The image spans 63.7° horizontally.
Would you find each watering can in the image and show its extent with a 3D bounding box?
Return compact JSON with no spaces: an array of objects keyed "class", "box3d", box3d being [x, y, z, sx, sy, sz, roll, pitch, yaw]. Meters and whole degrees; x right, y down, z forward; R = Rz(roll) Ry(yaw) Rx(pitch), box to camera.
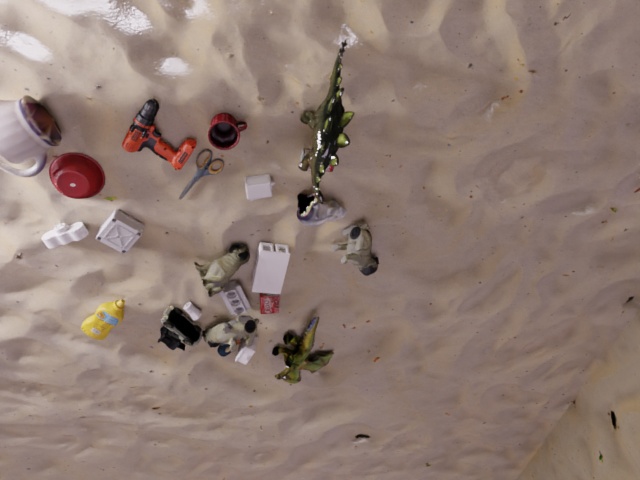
[{"class":"watering can","box3d":[-0.865,-0.326,1.407,0.224,0.106,0.341,-23,125,5]}]

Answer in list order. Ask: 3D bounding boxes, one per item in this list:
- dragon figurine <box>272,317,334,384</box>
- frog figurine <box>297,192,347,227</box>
[{"class":"dragon figurine","box3d":[-0.049,0.467,2.117,0.241,0.125,0.404,19,122,-41]},{"class":"frog figurine","box3d":[0.005,-0.087,1.725,0.158,0.125,0.136,30,148,-36]}]
